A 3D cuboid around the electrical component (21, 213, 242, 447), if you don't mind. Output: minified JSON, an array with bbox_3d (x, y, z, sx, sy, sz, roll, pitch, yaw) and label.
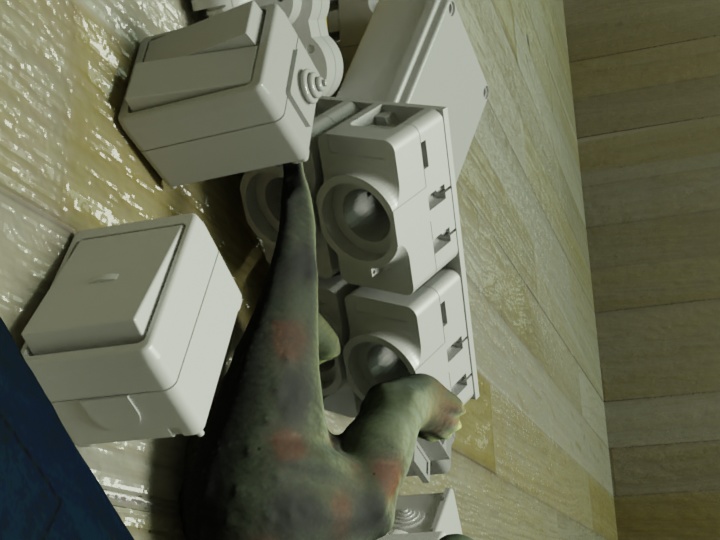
[{"bbox_3d":[-0.094,0.017,0.452,0.096,0.062,0.061,-80,155,-45],"label":"electrical component"}]

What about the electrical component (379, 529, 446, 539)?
[{"bbox_3d":[0.020,0.193,0.698,0.076,0.083,0.047,-32,113,-71],"label":"electrical component"}]

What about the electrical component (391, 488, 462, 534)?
[{"bbox_3d":[0.049,0.229,0.834,0.099,0.048,0.099,-50,130,-67],"label":"electrical component"}]

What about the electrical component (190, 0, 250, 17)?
[{"bbox_3d":[-0.077,-0.162,0.614,0.043,0.043,0.081,-50,131,-67],"label":"electrical component"}]

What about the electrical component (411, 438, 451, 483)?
[{"bbox_3d":[0.033,0.115,0.807,0.042,0.064,0.081,59,29,-50],"label":"electrical component"}]

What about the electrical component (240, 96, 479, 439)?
[{"bbox_3d":[0.000,0.000,0.622,0.060,0.105,0.186,-38,128,-43],"label":"electrical component"}]

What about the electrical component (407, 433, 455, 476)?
[{"bbox_3d":[0.046,0.117,0.869,0.055,0.050,0.089,61,27,-49],"label":"electrical component"}]

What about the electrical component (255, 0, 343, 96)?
[{"bbox_3d":[-0.054,-0.169,0.675,0.074,0.052,0.138,-42,122,-69],"label":"electrical component"}]

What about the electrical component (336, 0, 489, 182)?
[{"bbox_3d":[0.039,-0.120,0.759,0.108,0.056,0.108,55,50,-52],"label":"electrical component"}]

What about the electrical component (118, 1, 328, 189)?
[{"bbox_3d":[-0.064,-0.089,0.534,0.061,0.096,0.061,57,31,-47],"label":"electrical component"}]

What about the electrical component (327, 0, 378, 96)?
[{"bbox_3d":[0.011,-0.153,0.855,0.150,0.062,0.089,38,47,-66],"label":"electrical component"}]
